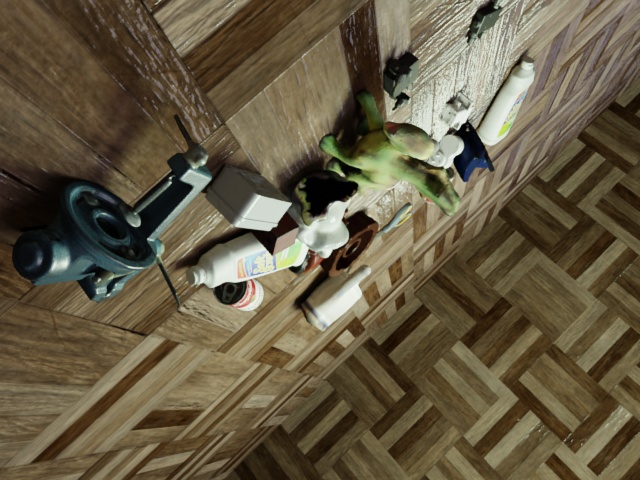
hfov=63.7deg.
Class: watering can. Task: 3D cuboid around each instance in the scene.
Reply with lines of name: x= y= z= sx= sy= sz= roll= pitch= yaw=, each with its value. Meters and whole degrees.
watering can: x=0.046 y=0.147 z=1.402 sx=0.225 sy=0.104 sz=0.344 roll=-42 pitch=173 yaw=-6

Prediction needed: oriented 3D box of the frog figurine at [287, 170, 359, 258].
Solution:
frog figurine: x=0.003 y=-0.047 z=0.941 sx=0.139 sy=0.123 sz=0.156 roll=-56 pitch=164 yaw=-22

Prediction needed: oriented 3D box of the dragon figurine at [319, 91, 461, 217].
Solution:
dragon figurine: x=0.133 y=-0.111 z=0.906 sx=0.123 sy=0.245 sz=0.404 roll=-47 pitch=158 yaw=-6
